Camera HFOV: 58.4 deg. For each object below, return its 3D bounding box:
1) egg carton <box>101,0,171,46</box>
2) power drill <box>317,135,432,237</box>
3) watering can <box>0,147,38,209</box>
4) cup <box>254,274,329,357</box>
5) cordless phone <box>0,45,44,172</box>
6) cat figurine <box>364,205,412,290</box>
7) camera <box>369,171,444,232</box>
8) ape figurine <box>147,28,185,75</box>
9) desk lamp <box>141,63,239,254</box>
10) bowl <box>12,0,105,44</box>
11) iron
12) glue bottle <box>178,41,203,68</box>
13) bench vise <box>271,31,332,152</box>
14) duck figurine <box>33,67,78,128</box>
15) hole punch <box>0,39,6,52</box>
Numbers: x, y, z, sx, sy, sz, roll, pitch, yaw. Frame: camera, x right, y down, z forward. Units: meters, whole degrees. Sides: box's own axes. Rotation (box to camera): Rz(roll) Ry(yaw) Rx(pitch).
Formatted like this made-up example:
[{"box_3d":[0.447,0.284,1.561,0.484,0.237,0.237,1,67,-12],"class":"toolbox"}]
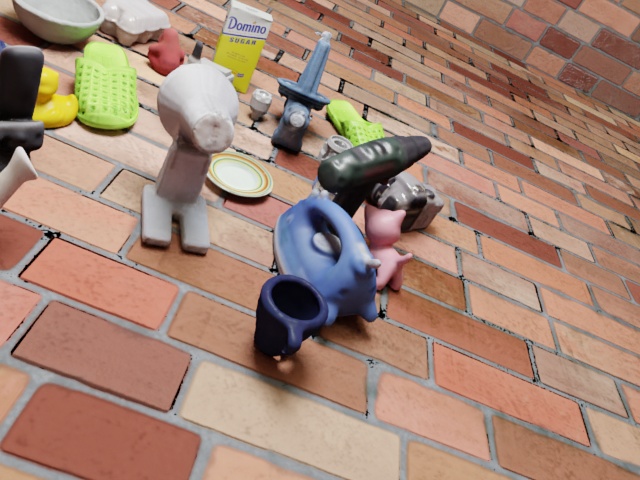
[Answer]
[{"box_3d":[-0.406,-0.481,1.255,0.107,0.069,0.150,34,35,7],"class":"egg carton"},{"box_3d":[0.073,-0.086,0.972,0.230,0.208,0.075,-14,53,-45],"class":"power drill"},{"box_3d":[-0.405,-0.068,0.622,0.101,0.194,0.173,35,35,9],"class":"watering can"},{"box_3d":[-0.046,0.116,0.732,0.092,0.095,0.117,16,37,-18],"class":"cup"},{"box_3d":[-0.436,-0.175,0.745,0.148,0.185,0.094,-17,55,-46],"class":"cordless phone"},{"box_3d":[0.112,0.003,0.966,0.067,0.117,0.127,-1,44,-36],"class":"cat figurine"},{"box_3d":[0.158,-0.095,1.138,0.144,0.100,0.136,-7,48,-40],"class":"camera"},{"box_3d":[-0.316,-0.398,1.193,0.078,0.092,0.076,10,39,-26],"class":"ape figurine"},{"box_3d":[-0.184,-0.126,0.837,0.118,0.213,0.203,10,39,-26],"class":"desk lamp"},{"box_3d":[-0.510,-0.430,1.111,0.168,0.074,0.167,19,36,-14],"class":"bowl"},{"box_3d":[0.008,0.003,0.872,0.119,0.141,0.257,0,44,-35],"class":"iron"},{"box_3d":[-0.238,-0.275,1.022,0.037,0.173,0.078,-2,45,-37],"class":"glue bottle"},{"box_3d":[-0.018,-0.301,1.169,0.122,0.219,0.207,9,39,-26],"class":"bench vise"},{"box_3d":[-0.434,-0.231,0.904,0.105,0.086,0.077,-7,48,-40],"class":"duck figurine"},{"box_3d":[-0.552,-0.310,0.915,0.101,0.091,0.108,-5,47,-39],"class":"hole punch"}]
